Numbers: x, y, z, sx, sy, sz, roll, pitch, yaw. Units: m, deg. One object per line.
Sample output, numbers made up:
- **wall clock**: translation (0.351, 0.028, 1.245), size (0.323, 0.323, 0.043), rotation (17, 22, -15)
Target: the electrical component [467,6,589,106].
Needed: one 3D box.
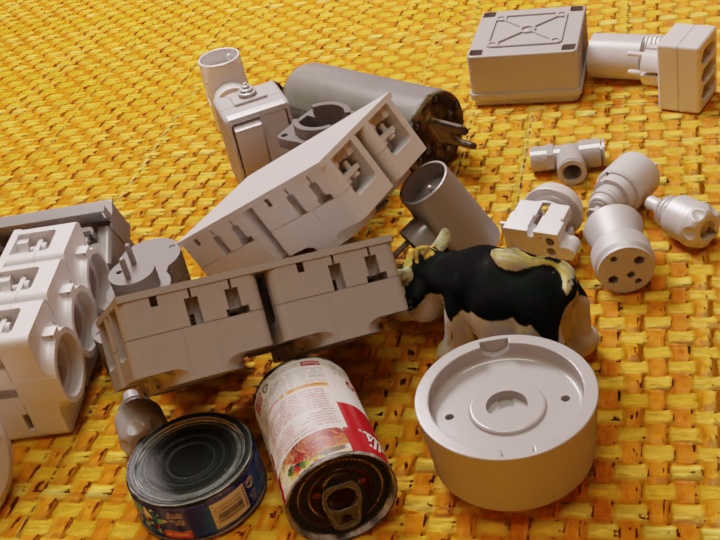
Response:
- **electrical component**: translation (0.169, -0.214, 1.070), size (0.109, 0.056, 0.108), rotation (0, 36, 18)

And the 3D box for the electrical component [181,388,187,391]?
- **electrical component**: translation (-0.120, 0.055, 0.789), size (0.055, 0.045, 0.045), rotation (-35, 40, -29)

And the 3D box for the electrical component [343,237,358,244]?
- **electrical component**: translation (0.000, 0.000, 0.832), size (0.062, 0.048, 0.048), rotation (19, 45, 28)

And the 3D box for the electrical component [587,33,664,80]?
- **electrical component**: translation (0.265, -0.205, 1.038), size (0.081, 0.043, 0.043), rotation (9, 40, 28)

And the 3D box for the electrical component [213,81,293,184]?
- **electrical component**: translation (-0.093, -0.126, 0.993), size (0.062, 0.096, 0.061), rotation (-20, 36, -10)

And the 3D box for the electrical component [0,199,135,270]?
- **electrical component**: translation (-0.260, -0.013, 0.909), size (0.121, 0.078, 0.063), rotation (-9, 64, 6)

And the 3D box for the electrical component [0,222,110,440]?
- **electrical component**: translation (-0.235, 0.042, 0.805), size (0.062, 0.089, 0.150), rotation (-8, 35, 7)

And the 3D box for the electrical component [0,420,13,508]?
- **electrical component**: translation (-0.270, 0.129, 0.704), size (0.051, 0.080, 0.080), rotation (-4, 35, 22)

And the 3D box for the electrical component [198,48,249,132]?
- **electrical component**: translation (-0.131, -0.175, 1.092), size (0.043, 0.077, 0.079), rotation (-18, 35, -7)

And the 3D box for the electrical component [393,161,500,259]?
- **electrical component**: translation (0.057, -0.030, 0.831), size (0.079, 0.077, 0.043), rotation (-45, 32, -1)

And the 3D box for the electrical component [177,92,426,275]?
- **electrical component**: translation (-0.045, -0.054, 0.843), size (0.186, 0.060, 0.105), rotation (-23, 20, 45)

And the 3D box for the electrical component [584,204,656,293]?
- **electrical component**: translation (0.191, -0.016, 0.791), size (0.045, 0.045, 0.055), rotation (-8, 35, 7)

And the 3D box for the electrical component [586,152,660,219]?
- **electrical component**: translation (0.206, -0.062, 0.856), size (0.040, 0.040, 0.078), rotation (20, 46, 38)

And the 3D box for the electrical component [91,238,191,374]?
- **electrical component**: translation (-0.173, 0.015, 0.838), size (0.052, 0.073, 0.138), rotation (-7, 35, 9)

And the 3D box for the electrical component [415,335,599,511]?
- **electrical component**: translation (0.091, 0.096, 0.650), size (0.108, 0.060, 0.108), rotation (-9, 35, 6)

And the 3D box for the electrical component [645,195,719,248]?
- **electrical component**: translation (0.243, -0.041, 0.820), size (0.035, 0.035, 0.061), rotation (-26, 34, -19)

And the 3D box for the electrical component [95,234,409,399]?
- **electrical component**: translation (-0.073, 0.035, 0.725), size (0.186, 0.060, 0.105), rotation (-13, -6, -22)

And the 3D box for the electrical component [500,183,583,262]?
- **electrical component**: translation (0.144, -0.035, 0.834), size (0.066, 0.048, 0.055), rotation (10, 48, 29)

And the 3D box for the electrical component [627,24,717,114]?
- **electrical component**: translation (0.282, -0.187, 0.986), size (0.077, 0.065, 0.047), rotation (13, 42, 33)

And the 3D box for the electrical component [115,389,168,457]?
- **electrical component**: translation (-0.153, 0.103, 0.742), size (0.035, 0.035, 0.061), rotation (-22, 33, -13)
